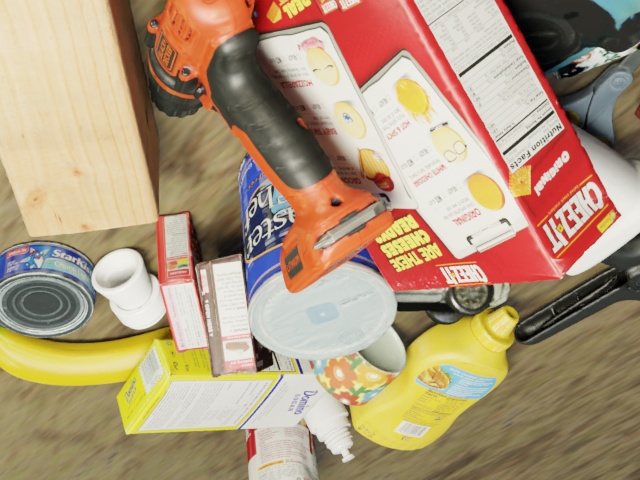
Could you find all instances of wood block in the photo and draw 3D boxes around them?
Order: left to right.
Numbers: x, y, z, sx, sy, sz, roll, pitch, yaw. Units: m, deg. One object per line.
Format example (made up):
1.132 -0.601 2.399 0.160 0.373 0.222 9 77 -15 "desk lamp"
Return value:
-0.161 -0.107 0.671 0.090 0.091 0.206 -6 137 -2 "wood block"

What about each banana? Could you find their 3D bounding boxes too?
-0.199 0.098 0.927 0.197 0.037 0.070 3 136 -12 "banana"

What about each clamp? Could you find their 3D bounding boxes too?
0.266 0.030 0.922 0.210 0.036 0.165 -3 138 -6 "clamp"

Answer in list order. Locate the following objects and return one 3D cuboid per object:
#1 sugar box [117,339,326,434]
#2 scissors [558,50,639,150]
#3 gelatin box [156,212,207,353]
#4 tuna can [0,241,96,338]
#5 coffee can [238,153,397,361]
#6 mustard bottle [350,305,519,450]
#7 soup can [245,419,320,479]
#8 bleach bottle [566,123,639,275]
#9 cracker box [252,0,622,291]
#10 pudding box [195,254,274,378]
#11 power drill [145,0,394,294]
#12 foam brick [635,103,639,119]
-0.080 0.129 0.946 0.175 0.048 0.093 3 140 -37 "sugar box"
0.223 -0.105 0.783 0.202 0.016 0.096 -35 129 28 "scissors"
-0.107 0.034 0.844 0.030 0.073 0.089 -8 137 -2 "gelatin box"
-0.225 0.041 0.864 0.086 0.034 0.086 -4 138 -4 "tuna can"
-0.005 0.001 0.773 0.102 0.140 0.103 -4 138 -4 "coffee can"
0.116 0.122 0.984 0.096 0.058 0.192 19 131 -27 "mustard bottle"
-0.036 0.215 1.031 0.068 0.102 0.068 -4 138 -4 "soup can"
0.120 -0.071 0.759 0.250 0.068 0.103 31 125 -23 "bleach bottle"
0.056 -0.077 0.628 0.213 0.072 0.164 58 152 -13 "cracker box"
-0.064 0.059 0.831 0.039 0.090 0.113 -9 176 5 "pudding box"
-0.042 -0.060 0.652 0.057 0.187 0.185 -34 178 -17 "power drill"
0.269 -0.108 0.749 0.051 0.053 0.078 -18 144 -26 "foam brick"
